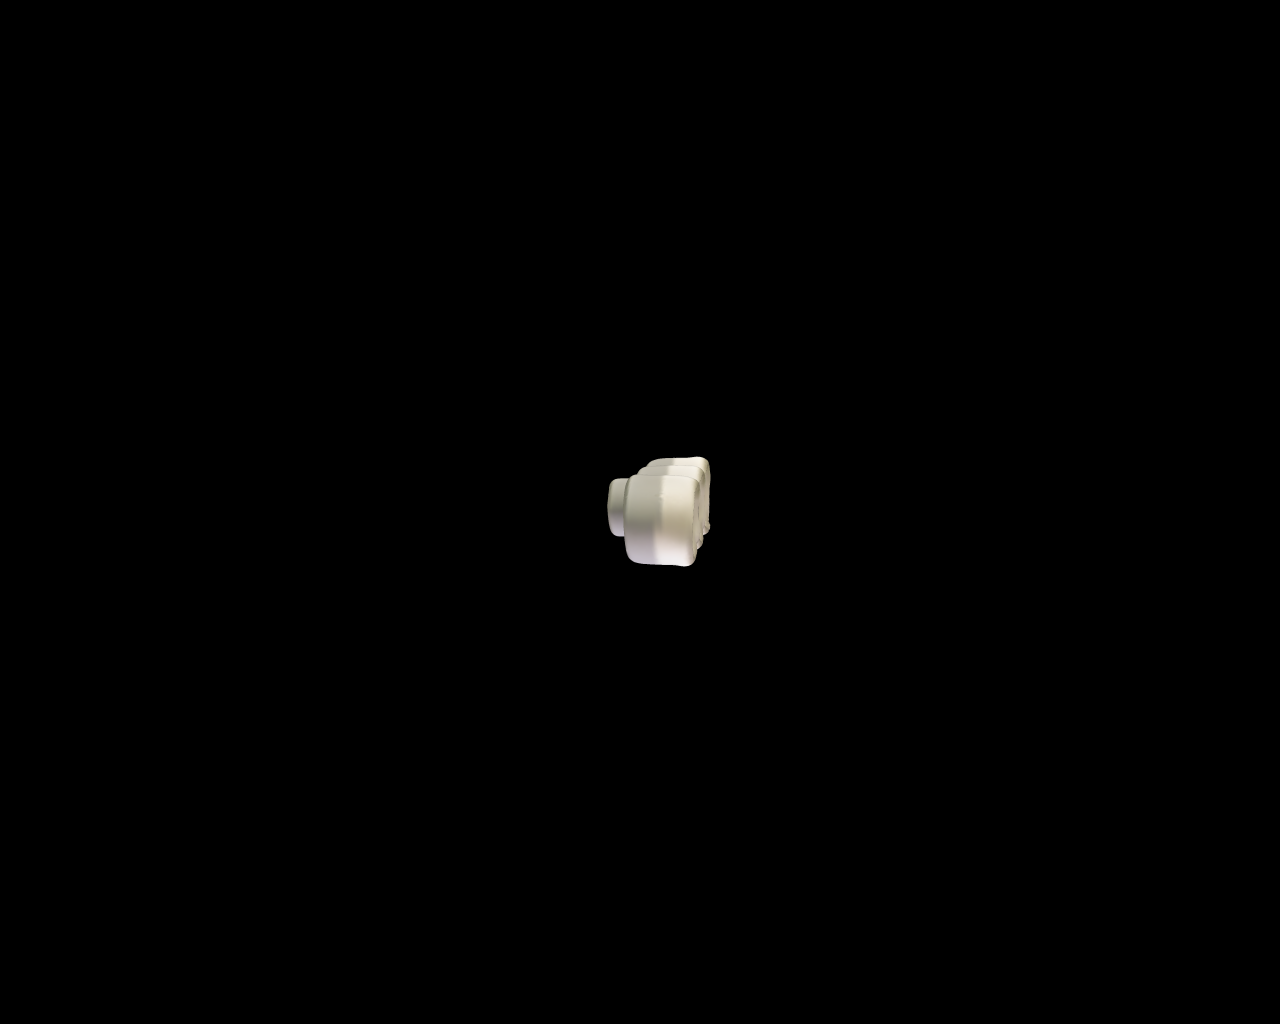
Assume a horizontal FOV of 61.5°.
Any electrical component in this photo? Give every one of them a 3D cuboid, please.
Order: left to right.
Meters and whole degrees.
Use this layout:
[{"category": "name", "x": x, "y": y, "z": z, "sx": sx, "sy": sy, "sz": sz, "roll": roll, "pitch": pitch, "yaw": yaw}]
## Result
[{"category": "electrical component", "x": 0.001, "y": -0.003, "z": 0.650, "sx": 0.074, "sy": 0.052, "sz": 0.138, "roll": 1, "pitch": 9, "yaw": 7}]
